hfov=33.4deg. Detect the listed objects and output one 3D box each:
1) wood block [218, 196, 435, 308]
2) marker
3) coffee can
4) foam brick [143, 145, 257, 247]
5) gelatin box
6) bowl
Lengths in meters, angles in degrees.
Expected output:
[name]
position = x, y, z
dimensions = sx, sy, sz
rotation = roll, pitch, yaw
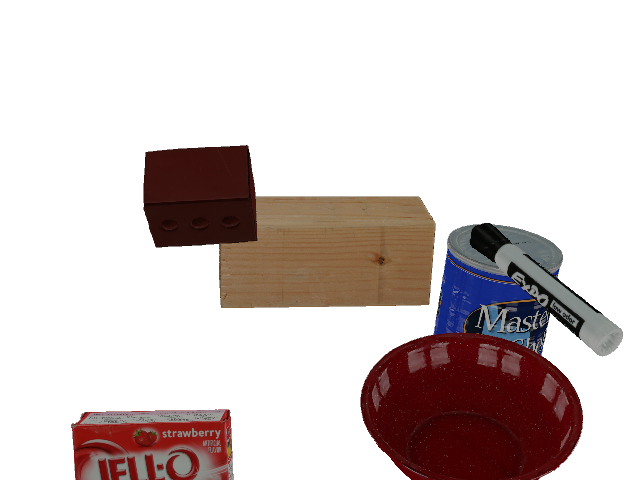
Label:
[wood block]
position = 0.002, 0.010, 1.066
dimensions = 0.206, 0.091, 0.090
rotation = 0, 20, -6
[marker]
position = 0.127, 0.025, 0.620
dimensions = 0.020, 0.020, 0.121
rotation = 0, 31, -35
[coffee can]
position = 0.157, 0.069, 0.977
dimensions = 0.103, 0.140, 0.103
rotation = 5, 23, -2
[foam brick]
position = -0.087, -0.032, 0.775
dimensions = 0.078, 0.051, 0.053
rotation = -4, -34, 1
[gelatin box]
position = -0.094, 0.136, 0.608
dimensions = 0.089, 0.073, 0.030
rotation = -1, 6, 3
[bowl]
position = 0.110, 0.140, 0.795
dimensions = 0.162, 0.055, 0.162
rotation = 0, 36, 0
